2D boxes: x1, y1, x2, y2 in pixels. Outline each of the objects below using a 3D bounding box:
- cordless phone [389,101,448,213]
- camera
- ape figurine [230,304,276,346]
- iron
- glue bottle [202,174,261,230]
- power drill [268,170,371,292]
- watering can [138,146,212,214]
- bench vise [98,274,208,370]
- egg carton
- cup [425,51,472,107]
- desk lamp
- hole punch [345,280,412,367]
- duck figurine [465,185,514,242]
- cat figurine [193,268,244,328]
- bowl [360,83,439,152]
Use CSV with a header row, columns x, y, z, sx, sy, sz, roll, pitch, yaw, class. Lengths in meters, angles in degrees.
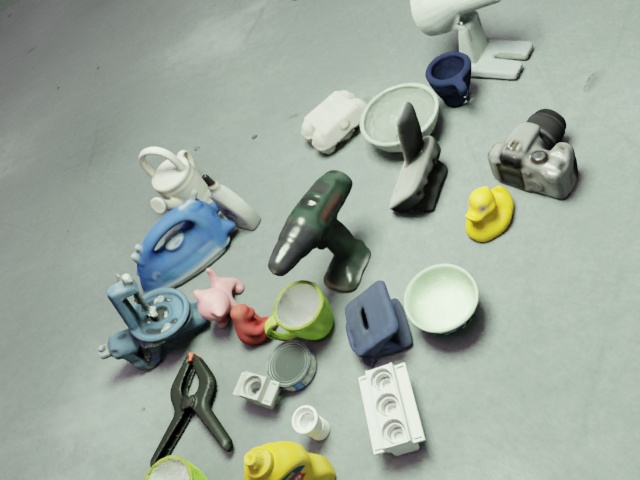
x,y,z,sx,sy,sz,roll,pitch,yaw,class
0.159,-0.148,1.047,0.093,0.186,0.148,4,61,30,cordless phone
0.383,-0.163,0.993,0.142,0.101,0.137,26,73,38,camera
-0.131,0.149,1.059,0.076,0.092,0.077,-41,49,-2,ape figurine
-0.314,0.007,1.221,0.258,0.142,0.118,-42,49,-3,iron
-0.196,-0.084,1.199,0.077,0.174,0.037,12,65,34,glue bottle
0.009,0.004,1.007,0.075,0.209,0.230,9,63,32,power drill
-0.329,-0.135,1.292,0.101,0.195,0.172,-24,50,12,watering can
-0.341,0.159,1.079,0.207,0.220,0.121,-46,50,-7,bench vise
0.034,-0.262,1.268,0.150,0.070,0.107,-42,49,-4,egg carton
0.274,-0.310,1.156,0.091,0.095,0.117,-29,50,8,cup
0.303,-0.442,1.152,0.202,0.214,0.118,16,68,35,desk lamp
0.088,0.138,0.950,0.101,0.091,0.108,-24,50,12,hole punch
0.285,-0.059,0.984,0.077,0.086,0.105,29,75,39,duck figurine
-0.200,0.112,1.104,0.067,0.118,0.127,-23,51,13,cat figurine
0.170,-0.238,1.176,0.167,0.075,0.167,-14,53,19,bowl
